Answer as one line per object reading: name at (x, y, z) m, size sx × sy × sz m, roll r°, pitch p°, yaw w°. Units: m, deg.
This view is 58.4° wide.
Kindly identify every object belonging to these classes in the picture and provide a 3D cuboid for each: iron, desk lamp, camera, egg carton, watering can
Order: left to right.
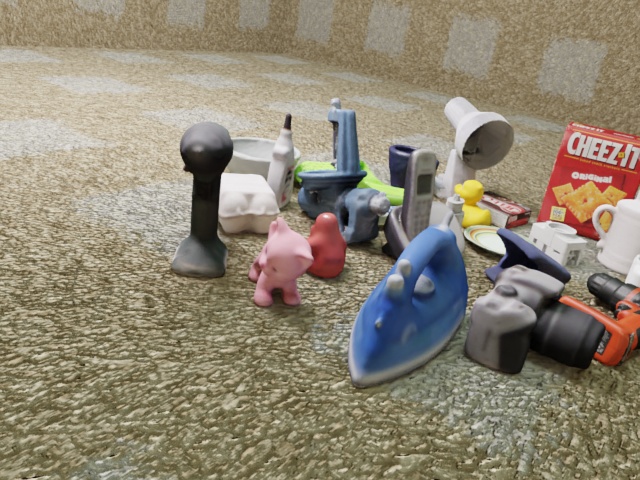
egg carton at (-0.133, -0.066, 0.971) m, size 0.107 × 0.069 × 0.150 m, roll 0°, pitch 25°, yaw -21°
iron at (0.110, 0.058, 0.686) m, size 0.118 × 0.141 × 0.259 m, roll 19°, pitch 25°, yaw 22°
desk lamp at (0.314, -0.196, 1.262) m, size 0.118 × 0.213 × 0.202 m, roll 0°, pitch 25°, yaw -21°
camera at (0.269, 0.100, 0.700) m, size 0.136 × 0.101 × 0.143 m, roll 24°, pitch 27°, yaw 30°
watering can at (0.586, -0.037, 1.023) m, size 0.173 × 0.194 × 0.101 m, roll 5°, pitch 23°, yaw -10°

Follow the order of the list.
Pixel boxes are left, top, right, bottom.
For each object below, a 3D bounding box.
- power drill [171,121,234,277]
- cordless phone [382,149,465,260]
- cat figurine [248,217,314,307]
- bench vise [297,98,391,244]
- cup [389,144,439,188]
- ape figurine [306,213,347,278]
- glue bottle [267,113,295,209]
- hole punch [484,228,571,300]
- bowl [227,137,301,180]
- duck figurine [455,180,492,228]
power drill at (-0.155, -0.062, 0.775) m, size 0.076 × 0.208 × 0.229 m, roll 6°, pitch 23°, yaw -8°
cordless phone at (0.179, -0.054, 0.917) m, size 0.148 × 0.185 × 0.093 m, roll -12°, pitch 31°, yaw -40°
cat figurine at (-0.050, 0.021, 0.740) m, size 0.067 × 0.118 × 0.127 m, roll 2°, pitch 24°, yaw -17°
bench vise at (0.053, -0.117, 0.970) m, size 0.206 × 0.220 × 0.122 m, roll 23°, pitch 27°, yaw 30°
cup at (0.202, -0.152, 1.269) m, size 0.117 × 0.095 × 0.092 m, roll 21°, pitch 26°, yaw 25°
ape figurine at (0.008, 0.003, 0.837) m, size 0.078 × 0.092 × 0.076 m, roll 1°, pitch 24°, yaw -18°
glue bottle at (-0.068, -0.146, 1.049) m, size 0.037 × 0.173 × 0.078 m, roll 13°, pitch 23°, yaw 10°
hole punch at (0.325, 0.034, 0.887) m, size 0.101 × 0.091 × 0.108 m, roll 1°, pitch 25°, yaw -20°
bowl at (-0.125, -0.155, 1.176) m, size 0.167 × 0.075 × 0.167 m, roll 8°, pitch 23°, yaw -3°
duck figurine at (0.300, -0.074, 1.138) m, size 0.078 × 0.086 × 0.104 m, roll -6°, pitch 27°, yaw -31°
